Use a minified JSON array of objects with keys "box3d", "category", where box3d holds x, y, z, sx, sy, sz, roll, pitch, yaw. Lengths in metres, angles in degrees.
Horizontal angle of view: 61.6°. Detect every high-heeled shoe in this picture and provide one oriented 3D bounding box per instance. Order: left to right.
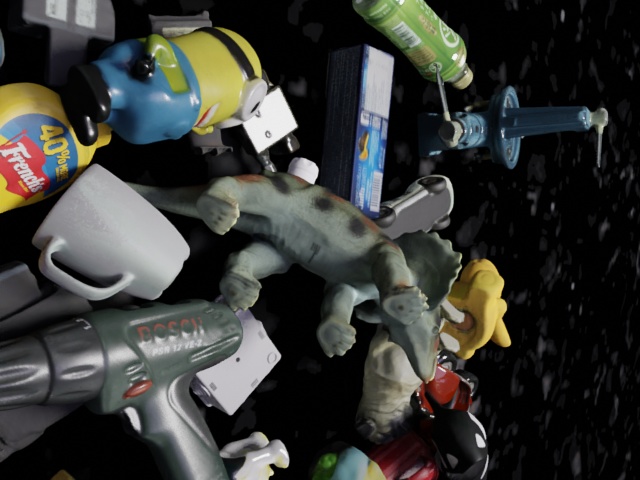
[{"box3d":[0.208,0.305,0.723,0.086,0.145,0.248,-34,116,-2],"category":"high-heeled shoe"}]

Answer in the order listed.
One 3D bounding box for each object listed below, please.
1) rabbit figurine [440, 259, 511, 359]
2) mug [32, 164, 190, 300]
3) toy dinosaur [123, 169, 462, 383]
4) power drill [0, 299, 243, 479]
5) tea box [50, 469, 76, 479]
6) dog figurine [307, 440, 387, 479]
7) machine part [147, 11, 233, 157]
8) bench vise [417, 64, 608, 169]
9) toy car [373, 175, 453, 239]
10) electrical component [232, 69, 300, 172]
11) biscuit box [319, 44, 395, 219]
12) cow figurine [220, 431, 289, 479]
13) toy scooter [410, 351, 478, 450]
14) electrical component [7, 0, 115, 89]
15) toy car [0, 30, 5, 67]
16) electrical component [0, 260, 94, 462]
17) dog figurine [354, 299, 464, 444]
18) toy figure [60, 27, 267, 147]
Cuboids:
[{"box3d":[0.246,0.096,0.836,0.173,0.122,0.162,-43,114,-54],"category":"rabbit figurine"},{"box3d":[-0.166,0.006,0.436,0.107,0.081,0.110,35,28,-17],"category":"mug"},{"box3d":[-0.008,-0.001,0.555,0.405,0.131,0.192,34,25,-5],"category":"toy dinosaur"},{"box3d":[-0.142,0.152,0.418,0.232,0.086,0.207,-19,86,-54],"category":"power drill"},{"box3d":[-0.238,0.283,0.421,0.169,0.098,0.068,-47,124,-31],"category":"tea box"},{"box3d":[-0.003,0.377,0.642,0.219,0.109,0.191,-38,119,-31],"category":"dog figurine"},{"box3d":[-0.122,-0.149,0.525,0.084,0.039,0.138,-29,112,-46],"category":"machine part"},{"box3d":[0.266,-0.162,0.754,0.223,0.241,0.128,3,89,-59],"category":"bench vise"},{"box3d":[0.120,-0.030,0.746,0.202,0.056,0.073,-31,120,-35],"category":"toy car"},{"box3d":[-0.060,-0.129,0.578,0.078,0.045,0.102,-44,122,-19],"category":"electrical component"},{"box3d":[0.043,-0.128,0.659,0.059,0.063,0.202,5,92,-43],"category":"biscuit box"},{"box3d":[-0.085,0.302,0.583,0.098,0.068,0.167,-5,94,-36],"category":"cow figurine"},{"box3d":[0.177,0.243,0.814,0.183,0.075,0.135,41,70,-41],"category":"toy scooter"},{"box3d":[-0.207,-0.179,0.435,0.075,0.048,0.119,-3,97,-41],"category":"electrical component"},{"box3d":[-0.297,-0.125,0.335,0.162,0.109,0.103,-34,94,-21],"category":"toy car"},{"box3d":[-0.238,0.087,0.428,0.115,0.058,0.134,-35,117,-37],"category":"electrical component"},{"box3d":[0.103,0.162,0.743,0.172,0.121,0.190,-51,163,-59],"category":"dog figurine"},{"box3d":[-0.117,-0.128,0.438,0.180,0.082,0.089,-24,109,-48],"category":"toy figure"}]
